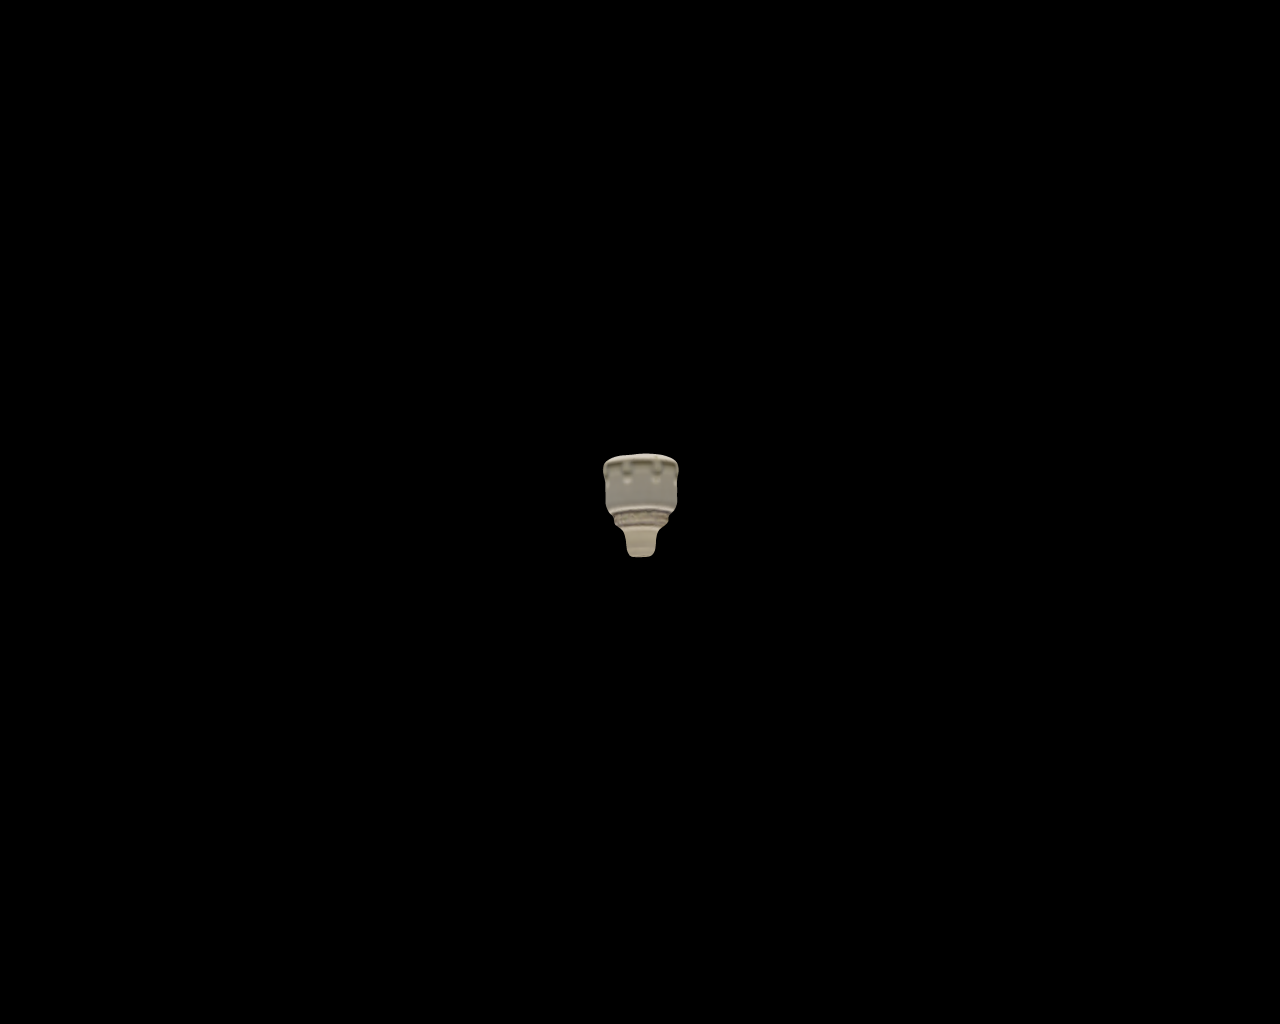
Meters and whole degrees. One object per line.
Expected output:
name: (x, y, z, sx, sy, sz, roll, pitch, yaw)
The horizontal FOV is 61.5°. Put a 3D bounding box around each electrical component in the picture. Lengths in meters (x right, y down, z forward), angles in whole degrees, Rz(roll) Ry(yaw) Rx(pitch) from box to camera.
electrical component: (0.001, -0.003, 0.650, 0.048, 0.062, 0.048, 0, -7, 0)
